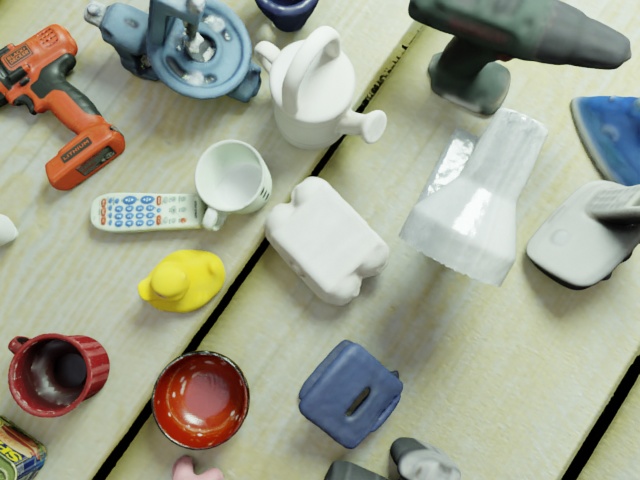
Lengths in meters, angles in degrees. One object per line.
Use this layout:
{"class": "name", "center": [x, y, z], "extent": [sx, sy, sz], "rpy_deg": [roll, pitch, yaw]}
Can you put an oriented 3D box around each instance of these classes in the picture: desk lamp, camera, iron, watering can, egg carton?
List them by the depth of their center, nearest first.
{"class": "desk lamp", "center": [0.171, -0.050, 0.642], "extent": [0.118, 0.213, 0.203], "rpy_deg": [26, 84, 2]}
{"class": "camera", "center": [0.074, 0.297, 0.659], "extent": [0.137, 0.101, 0.143], "rpy_deg": [24, 84, 2]}
{"class": "watering can", "center": [-0.002, -0.175, 0.662], "extent": [0.173, 0.194, 0.101], "rpy_deg": [16, 84, 1]}
{"class": "iron", "center": [0.429, -0.106, 0.690], "extent": [0.258, 0.141, 0.119], "rpy_deg": [42, 85, 3]}
{"class": "egg carton", "center": [0.006, 0.003, 0.705], "extent": [0.107, 0.069, 0.150], "rpy_deg": [-44, 86, -5]}

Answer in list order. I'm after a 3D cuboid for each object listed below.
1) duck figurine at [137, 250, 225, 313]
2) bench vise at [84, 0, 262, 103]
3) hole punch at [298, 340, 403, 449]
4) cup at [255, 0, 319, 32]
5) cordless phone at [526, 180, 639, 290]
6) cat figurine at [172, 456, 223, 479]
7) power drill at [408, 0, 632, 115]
{"class": "duck figurine", "center": [-0.168, 0.048, 0.688], "extent": [0.104, 0.086, 0.077], "rpy_deg": [-20, 84, -3]}
{"class": "bench vise", "center": [-0.176, -0.228, 0.651], "extent": [0.207, 0.219, 0.121], "rpy_deg": [1, 84, -1]}
{"class": "hole punch", "center": [0.039, 0.182, 0.675], "extent": [0.101, 0.091, 0.109], "rpy_deg": [40, 84, 3]}
{"class": "cup", "center": [-0.054, -0.307, 0.725], "extent": [0.117, 0.095, 0.092], "rpy_deg": [1, 84, -1]}
{"class": "cordless phone", "center": [0.333, -0.012, 0.656], "extent": [0.094, 0.185, 0.147], "rpy_deg": [42, 85, 4]}
{"class": "cat figurine", "center": [-0.163, 0.324, 0.642], "extent": [0.067, 0.117, 0.128], "rpy_deg": [17, 84, 1]}
{"class": "power drill", "center": [0.206, -0.222, 0.664], "extent": [0.229, 0.208, 0.076], "rpy_deg": [24, 84, 2]}
